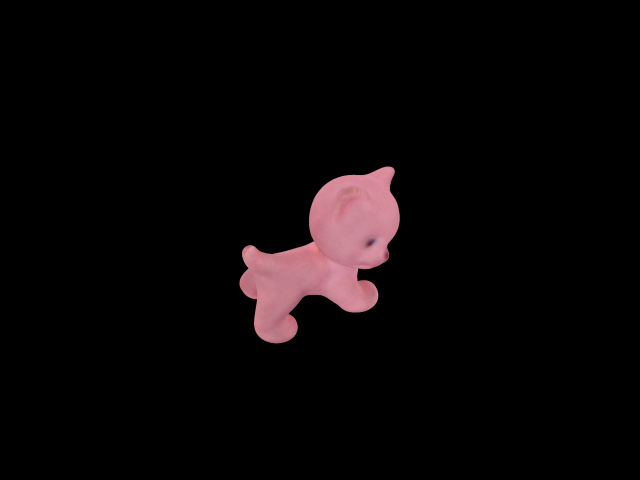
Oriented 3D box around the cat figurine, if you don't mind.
[{"bbox_3d":[0.004,0.001,0.400,0.128,0.118,0.067,-21,54,-15],"label":"cat figurine"}]
